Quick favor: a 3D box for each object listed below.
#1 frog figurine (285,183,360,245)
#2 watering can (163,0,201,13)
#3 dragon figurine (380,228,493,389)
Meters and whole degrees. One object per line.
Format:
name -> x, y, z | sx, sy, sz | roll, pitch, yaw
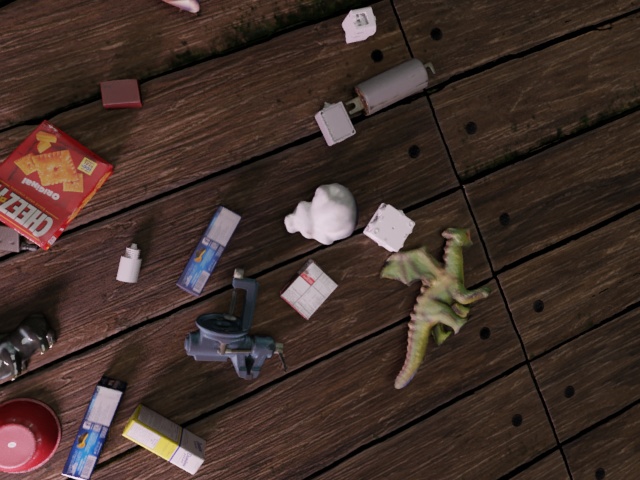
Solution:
frog figurine -> 0.004, -0.059, 1.171 | 0.160, 0.124, 0.135 | -5, 113, -23
watering can -> -0.328, -0.632, 1.107 | 0.348, 0.104, 0.225 | 26, 87, 3
dragon figurine -> 0.250, 0.132, 1.250 | 0.244, 0.121, 0.413 | 44, 80, 8
